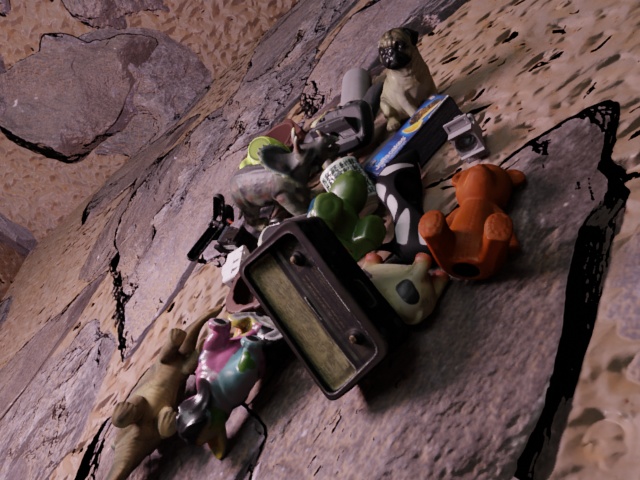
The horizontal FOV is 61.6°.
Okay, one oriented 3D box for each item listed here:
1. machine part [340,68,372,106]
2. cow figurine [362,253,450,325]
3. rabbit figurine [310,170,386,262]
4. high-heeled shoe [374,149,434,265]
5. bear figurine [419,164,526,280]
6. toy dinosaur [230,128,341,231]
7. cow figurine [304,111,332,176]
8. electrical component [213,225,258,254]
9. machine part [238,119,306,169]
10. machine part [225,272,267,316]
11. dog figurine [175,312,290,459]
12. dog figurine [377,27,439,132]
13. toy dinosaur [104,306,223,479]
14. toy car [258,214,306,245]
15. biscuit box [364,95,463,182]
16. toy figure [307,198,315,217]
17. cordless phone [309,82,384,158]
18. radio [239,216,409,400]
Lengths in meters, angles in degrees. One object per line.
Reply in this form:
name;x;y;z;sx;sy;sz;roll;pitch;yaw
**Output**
machine part;0.089;-0.350;1.317;0.079;0.079;0.243;-28;35;29
cow figurine;0.080;0.086;0.792;0.195;0.085;0.127;-2;51;45
rabbit figurine;0.043;-0.034;0.897;0.159;0.121;0.170;113;176;-49
high-heeled shoe;0.164;-0.068;0.874;0.145;0.086;0.249;-8;52;46
bear figurine;0.218;-0.048;0.738;0.120;0.131;0.196;7;60;26
toy dinosaur;-0.125;-0.118;1.194;0.405;0.192;0.131;-14;41;42
cow figurine;-0.009;-0.217;1.261;0.167;0.098;0.068;-44;35;5
electrical component;-0.198;0.007;1.253;0.119;0.074;0.048;-6;48;54
machine part;-0.113;-0.214;1.402;0.201;0.087;0.201;-45;30;5
machine part;-0.103;0.086;1.051;0.179;0.056;0.179;-31;33;23
dog figurine;-0.146;0.236;0.876;0.109;0.191;0.219;23;99;24
dog figurine;0.154;-0.329;1.075;0.121;0.190;0.172;-46;29;-24
toy dinosaur;-0.302;0.310;0.945;0.471;0.105;0.198;-59;5;-31
toy car;-0.049;-0.016;1.106;0.202;0.056;0.073;-13;48;38
biscuit box;0.177;-0.180;1.010;0.202;0.062;0.059;-48;28;-3
toy figure;-0.003;-0.002;0.995;0.064;0.058;0.154;-24;55;53
cordless phone;0.069;-0.277;1.185;0.147;0.088;0.184;-12;41;45
radio;0.004;0.086;0.733;0.131;0.229;0.073;-45;-13;30
